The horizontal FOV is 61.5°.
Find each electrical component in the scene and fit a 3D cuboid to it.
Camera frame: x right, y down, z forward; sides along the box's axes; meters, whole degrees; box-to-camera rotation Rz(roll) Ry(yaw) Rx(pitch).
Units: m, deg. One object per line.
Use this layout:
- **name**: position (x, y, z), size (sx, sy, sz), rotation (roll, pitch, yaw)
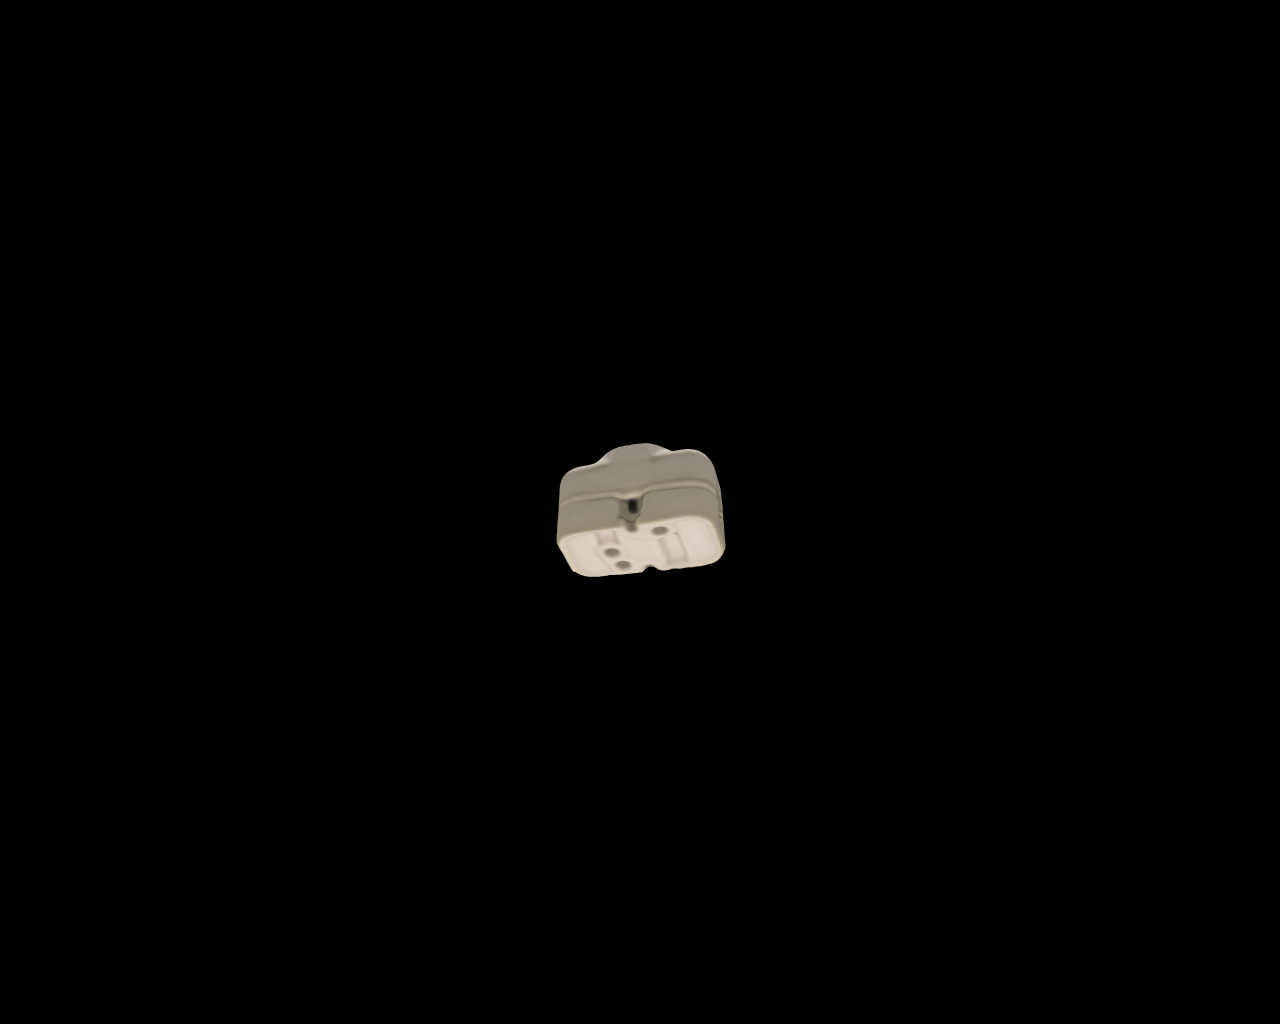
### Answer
- **electrical component**: position (0.001, -0.003, 0.650), size (0.095, 0.059, 0.053), rotation (-8, -36, 11)
